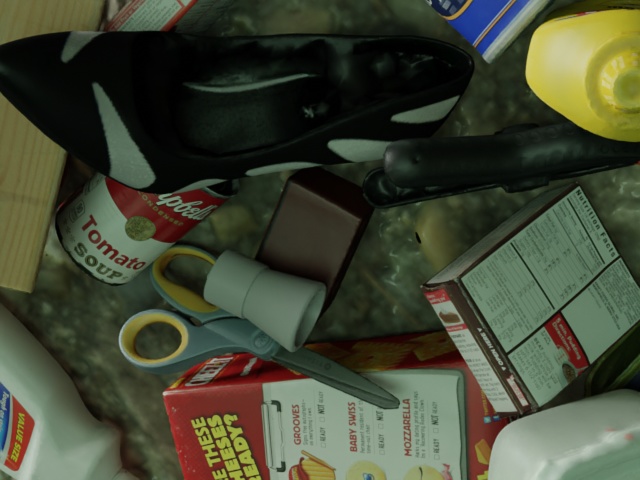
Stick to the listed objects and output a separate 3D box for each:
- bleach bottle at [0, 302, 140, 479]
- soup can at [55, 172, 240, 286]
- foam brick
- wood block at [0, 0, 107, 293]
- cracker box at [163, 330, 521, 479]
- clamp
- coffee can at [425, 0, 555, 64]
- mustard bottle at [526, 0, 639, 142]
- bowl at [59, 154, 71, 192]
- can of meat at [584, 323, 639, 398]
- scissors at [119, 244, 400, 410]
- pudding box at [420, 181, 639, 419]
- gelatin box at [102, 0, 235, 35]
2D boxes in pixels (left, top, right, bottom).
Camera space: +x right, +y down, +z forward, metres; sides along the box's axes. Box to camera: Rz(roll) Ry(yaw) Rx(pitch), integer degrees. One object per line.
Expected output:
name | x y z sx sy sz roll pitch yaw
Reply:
bleach bottle | -0.225 0.098 0.746 0.251 0.068 0.103 39 113 0
soup can | -0.110 -0.026 0.674 0.102 0.068 0.068 -38 92 22
foam brick | -0.004 0.001 0.659 0.051 0.053 0.078 26 112 8
wood block | -0.187 -0.083 0.626 0.090 0.090 0.206 14 92 -14
cracker box | 0.025 0.149 0.682 0.214 0.072 0.164 -8 102 19
clamp | 0.104 -0.044 0.599 0.171 0.120 0.039 -6 91 -12
coffee can | 0.075 -0.177 0.559 0.140 0.102 0.103 44 112 1
mustard bottle | 0.150 -0.084 0.515 0.096 0.191 0.058 13 108 12
bowl | -0.249 -0.073 0.708 0.162 0.055 0.162 5 107 15
can of meat | 0.218 0.078 0.614 0.084 0.057 0.102 37 112 2
scissors | -0.051 0.074 0.653 0.096 0.016 0.202 -47 56 -6
pudding box | 0.124 0.033 0.603 0.090 0.113 0.039 58 150 -4
gelatin box | -0.078 -0.144 0.629 0.089 0.073 0.030 -40 90 23
